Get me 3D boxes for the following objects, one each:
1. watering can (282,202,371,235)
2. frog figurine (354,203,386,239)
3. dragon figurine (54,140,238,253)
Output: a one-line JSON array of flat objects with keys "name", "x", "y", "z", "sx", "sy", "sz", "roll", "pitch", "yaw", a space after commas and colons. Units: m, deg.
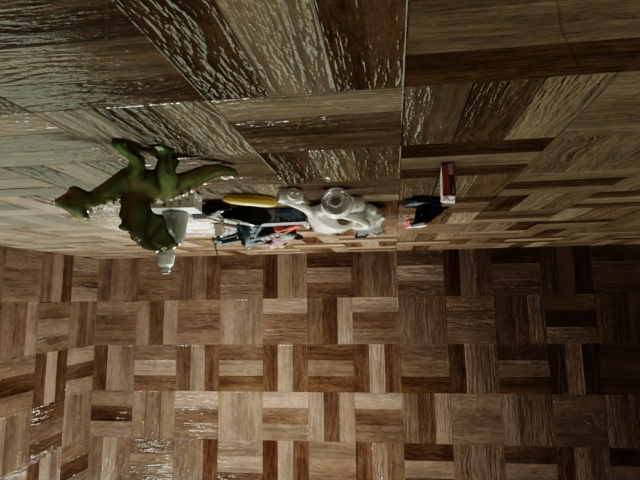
[{"name": "watering can", "x": 0.006, "y": -0.092, "z": 1.818, "sx": 0.347, "sy": 0.105, "sz": 0.223, "roll": 16, "pitch": 170, "yaw": -15}, {"name": "frog figurine", "x": 0.176, "y": -0.092, "z": 1.921, "sx": 0.137, "sy": 0.125, "sz": 0.156, "roll": 5, "pitch": 138, "yaw": 19}, {"name": "dragon figurine", "x": -0.366, "y": -0.089, "z": 1.160, "sx": 0.410, "sy": 0.246, "sz": 0.121, "roll": 7, "pitch": 164, "yaw": -34}]
